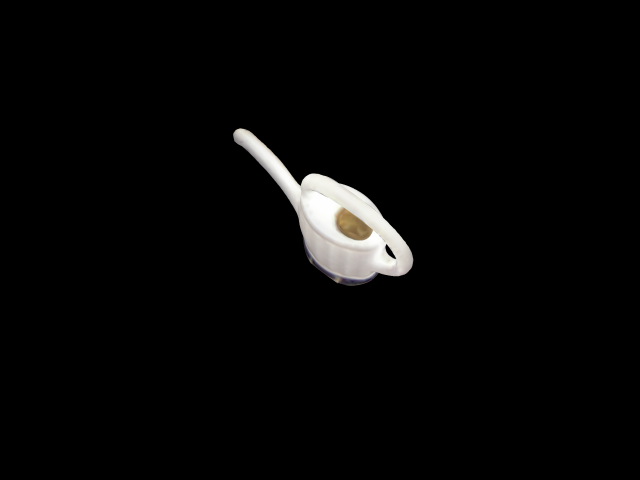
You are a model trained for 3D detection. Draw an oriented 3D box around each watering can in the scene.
[{"bbox_3d":[0.003,-0.043,0.850,0.350,0.105,0.220,36,-22,18],"label":"watering can"}]
